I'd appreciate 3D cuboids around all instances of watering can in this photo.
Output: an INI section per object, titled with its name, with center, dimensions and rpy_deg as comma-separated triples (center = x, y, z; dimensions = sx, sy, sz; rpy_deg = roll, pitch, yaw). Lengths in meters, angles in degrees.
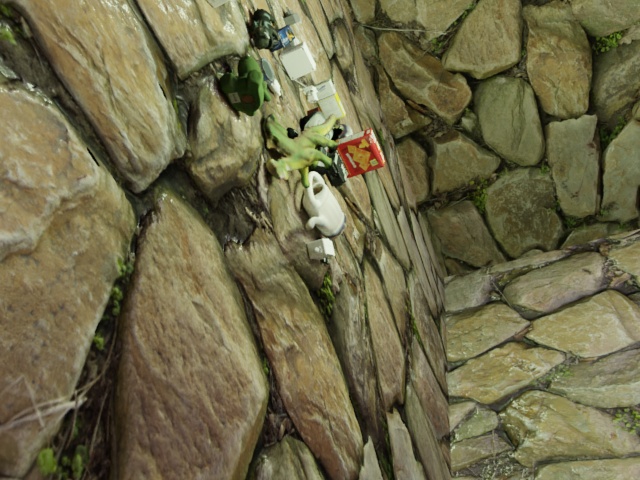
[watering can]
center = 0.005, -0.087, 1.735
dimensions = 0.220, 0.103, 0.356
rpy_deg = 56, 22, -33

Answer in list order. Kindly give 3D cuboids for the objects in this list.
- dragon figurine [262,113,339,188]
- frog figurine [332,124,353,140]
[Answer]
[dragon figurine]
center = -0.073, -0.327, 1.665
dimensions = 0.240, 0.120, 0.420
rpy_deg = 33, 48, -25
[frog figurine]
center = 0.113, -0.443, 2.315
dimensions = 0.158, 0.121, 0.140
rpy_deg = 28, 28, -48
